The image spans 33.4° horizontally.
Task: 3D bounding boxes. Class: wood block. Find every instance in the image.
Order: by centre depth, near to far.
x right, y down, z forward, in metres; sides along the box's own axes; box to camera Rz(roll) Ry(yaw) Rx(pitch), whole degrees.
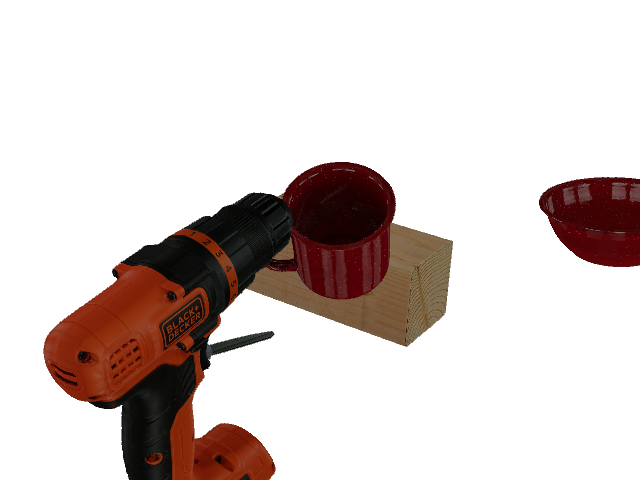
[{"bbox_3d":[0.025,0.026,1.130,0.206,0.091,0.090,18,30,29],"label":"wood block"}]

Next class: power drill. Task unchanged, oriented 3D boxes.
[{"bbox_3d":[-0.073,0.081,0.637,0.057,0.188,0.184,18,39,34],"label":"power drill"}]

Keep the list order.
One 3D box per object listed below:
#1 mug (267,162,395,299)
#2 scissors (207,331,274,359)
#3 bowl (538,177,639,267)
[{"bbox_3d":[0.005,-0.001,0.887,0.117,0.093,0.081,-16,-37,-8],"label":"mug"},{"bbox_3d":[-0.130,0.133,1.161,0.201,0.016,0.096,-4,28,-22],"label":"scissors"},{"bbox_3d":[0.309,-0.015,1.111,0.162,0.055,0.162,-3,23,1],"label":"bowl"}]
